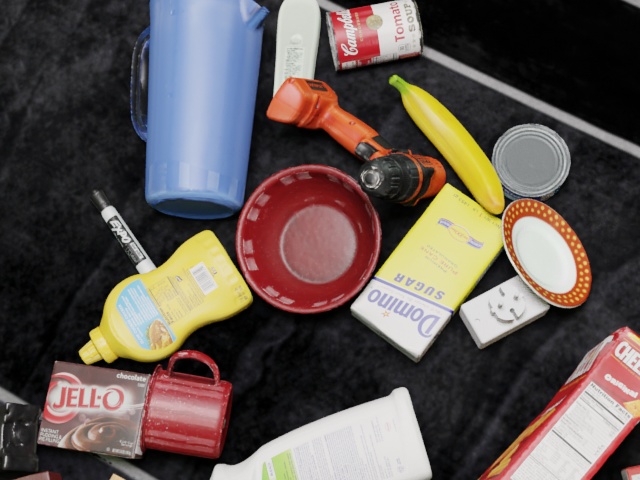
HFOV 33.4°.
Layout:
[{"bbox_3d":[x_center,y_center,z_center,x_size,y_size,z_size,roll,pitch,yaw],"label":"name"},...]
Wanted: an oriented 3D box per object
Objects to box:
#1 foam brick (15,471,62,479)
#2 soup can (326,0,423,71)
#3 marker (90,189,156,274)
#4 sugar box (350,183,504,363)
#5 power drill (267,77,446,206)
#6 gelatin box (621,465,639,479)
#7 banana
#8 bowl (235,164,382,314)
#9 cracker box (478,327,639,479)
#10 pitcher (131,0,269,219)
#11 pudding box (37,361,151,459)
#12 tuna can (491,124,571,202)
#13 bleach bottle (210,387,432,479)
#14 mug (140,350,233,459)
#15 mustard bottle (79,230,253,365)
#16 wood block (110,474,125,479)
[{"bbox_3d":[-0.309,0.278,1.117,0.078,0.051,0.053,-14,73,-1],"label":"foam brick"},{"bbox_3d":[0.062,-0.236,1.226,0.102,0.068,0.068,-10,74,0],"label":"soup can"},{"bbox_3d":[-0.224,-0.009,1.207,0.020,0.020,0.121,-35,75,-6],"label":"marker"},{"bbox_3d":[0.121,0.035,1.158,0.093,0.048,0.176,35,78,13],"label":"sugar box"},{"bbox_3d":[0.035,-0.103,1.144,0.188,0.184,0.057,38,106,18],"label":"power drill"},{"bbox_3d":[0.356,0.270,1.086,0.073,0.030,0.089,-12,74,-1],"label":"gelatin box"},{"bbox_3d":[0.146,-0.103,1.183,0.198,0.069,0.037,52,121,19],"label":"banana"},{"bbox_3d":[-0.008,0.001,1.161,0.162,0.055,0.162,-2,83,14],"label":"bowl"},{"bbox_3d":[0.240,0.194,1.046,0.072,0.164,0.213,40,81,11],"label":"cracker box"},{"bbox_3d":[-0.140,-0.150,1.194,0.145,0.149,0.243,6,78,-11],"label":"pitcher"},{"bbox_3d":[-0.237,0.183,1.142,0.113,0.039,0.090,7,76,9],"label":"pudding box"},{"bbox_3d":[0.233,-0.084,1.190,0.086,0.034,0.086,-1,75,3],"label":"tuna can"},{"bbox_3d":[-0.017,0.235,1.105,0.251,0.068,0.102,-16,73,2],"label":"bleach bottle"},{"bbox_3d":[-0.135,0.171,1.111,0.081,0.093,0.117,9,103,1],"label":"mug"},{"bbox_3d":[-0.175,0.077,1.159,0.191,0.058,0.096,-32,83,-5],"label":"mustard bottle"},{"bbox_3d":[-0.210,0.351,1.048,0.091,0.090,0.206,22,69,24],"label":"wood block"}]
